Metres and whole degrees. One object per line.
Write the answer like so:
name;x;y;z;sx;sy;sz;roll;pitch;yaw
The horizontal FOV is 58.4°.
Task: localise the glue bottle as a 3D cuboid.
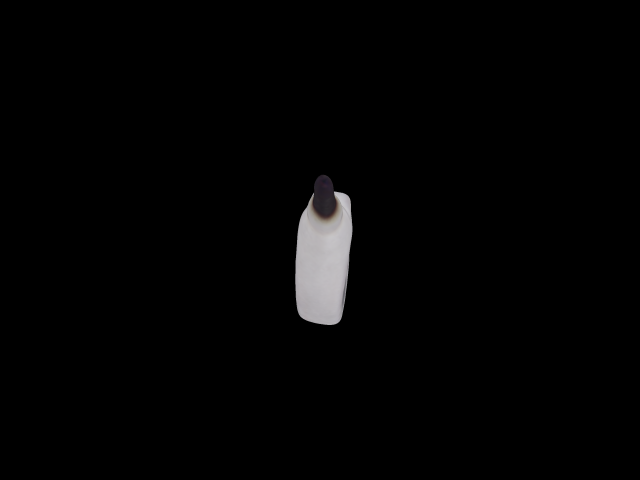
glue bottle;0.004;0.001;0.400;0.037;0.173;0.078;8;66;4
